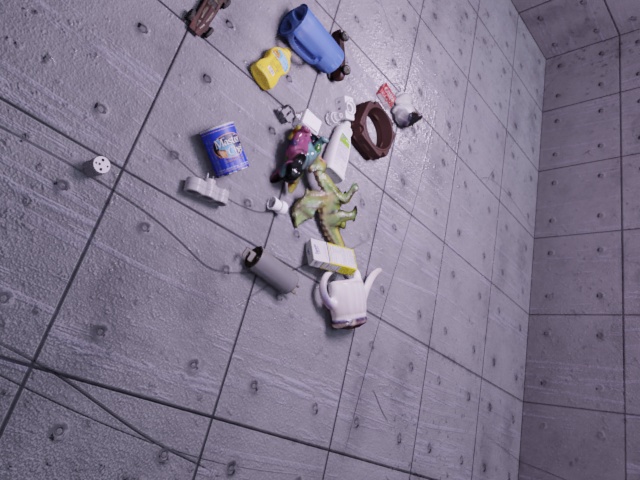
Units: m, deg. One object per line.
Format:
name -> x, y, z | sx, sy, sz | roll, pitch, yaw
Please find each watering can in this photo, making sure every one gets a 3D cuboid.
watering can -> 0.125, 0.198, 1.830 | 0.348, 0.103, 0.226 | 1, 80, -46

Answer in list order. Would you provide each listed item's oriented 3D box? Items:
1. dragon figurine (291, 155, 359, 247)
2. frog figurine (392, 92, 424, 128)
dragon figurine -> 0.005, -0.090, 1.781 | 0.243, 0.123, 0.408 | 0, 98, -28
frog figurine -> 0.366, -0.574, 2.257 | 0.138, 0.120, 0.162 | -15, 58, -39
